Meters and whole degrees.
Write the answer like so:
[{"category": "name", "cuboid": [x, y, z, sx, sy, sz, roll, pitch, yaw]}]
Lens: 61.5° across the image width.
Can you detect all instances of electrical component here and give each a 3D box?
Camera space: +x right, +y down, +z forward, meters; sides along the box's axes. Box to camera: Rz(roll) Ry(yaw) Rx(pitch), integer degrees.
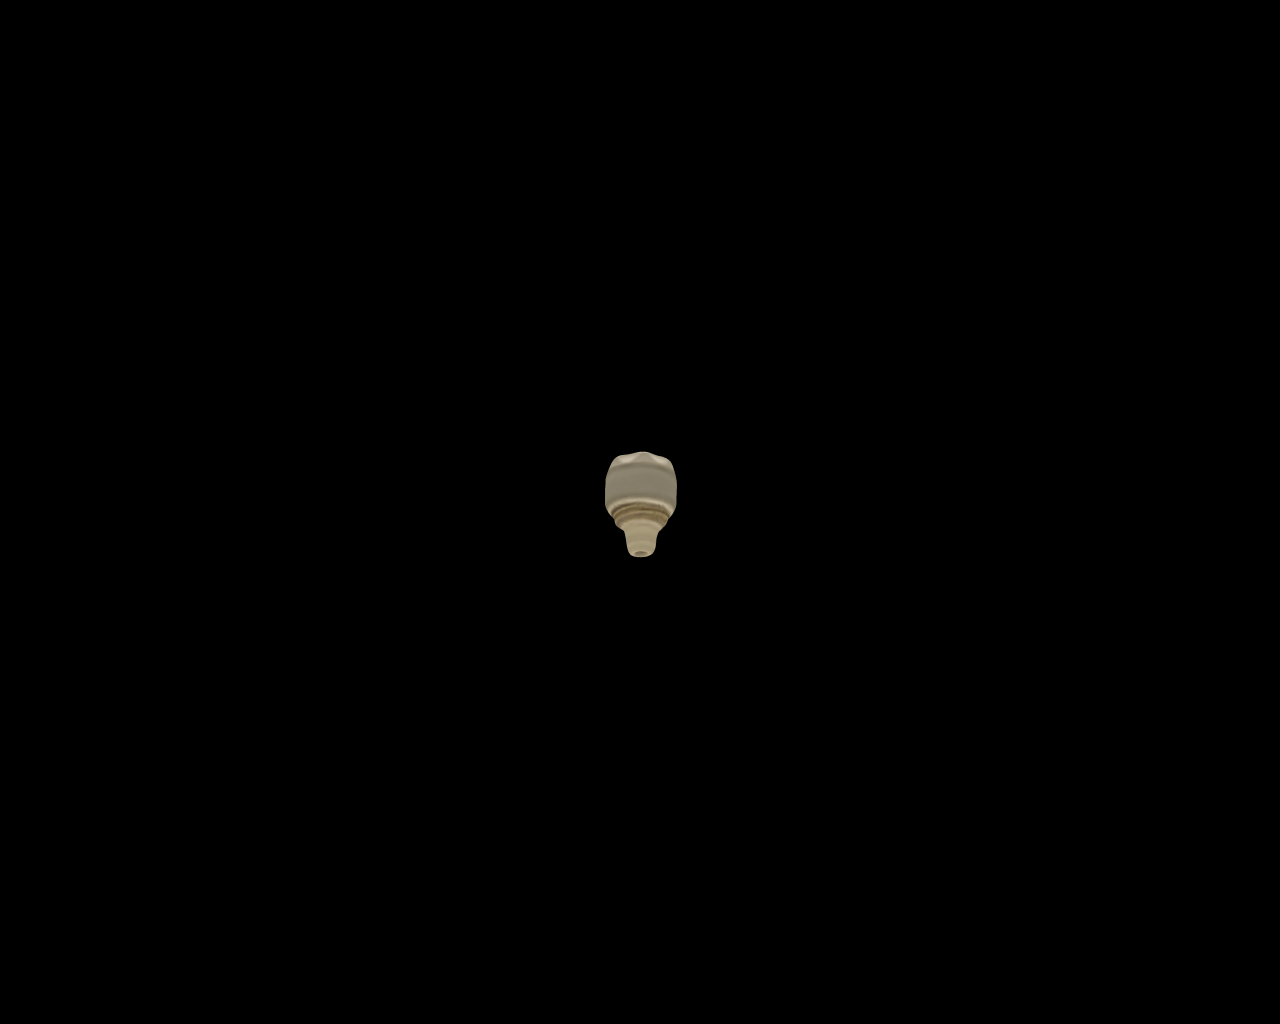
[{"category": "electrical component", "cuboid": [0.001, -0.003, 0.650, 0.043, 0.062, 0.043, 0, -22, 0]}]
